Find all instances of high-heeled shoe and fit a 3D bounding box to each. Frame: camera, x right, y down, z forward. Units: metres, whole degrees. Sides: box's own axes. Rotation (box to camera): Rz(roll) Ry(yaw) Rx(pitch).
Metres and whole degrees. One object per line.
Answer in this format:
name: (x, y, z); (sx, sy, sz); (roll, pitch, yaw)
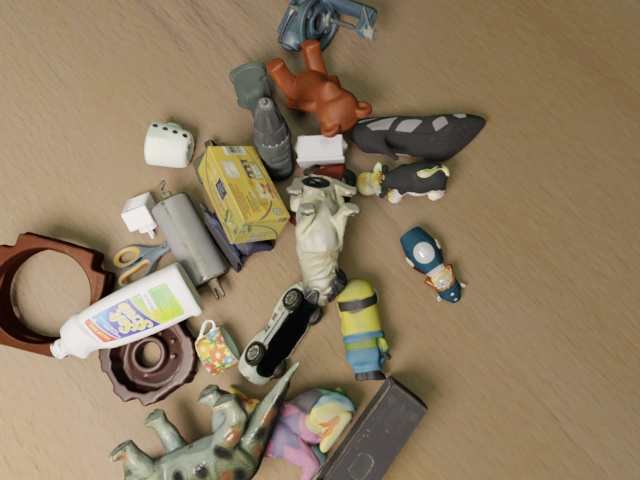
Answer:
high-heeled shoe: (0.188, -0.218, 1.053); (0.249, 0.086, 0.145); (-20, 45, -19)

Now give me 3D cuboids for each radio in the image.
radio: (0.081, 0.339, 0.884); (0.073, 0.131, 0.229); (35, 81, 9)

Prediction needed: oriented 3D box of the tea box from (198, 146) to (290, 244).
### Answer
tea box: (-0.135, -0.082, 0.941); (0.098, 0.068, 0.170); (-6, 59, -37)

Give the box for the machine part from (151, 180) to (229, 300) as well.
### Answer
machine part: (-0.241, 0.002, 0.996); (0.079, 0.079, 0.243); (-30, 87, -4)

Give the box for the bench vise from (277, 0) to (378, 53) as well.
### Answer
bench vise: (0.025, -0.463, 1.068); (0.241, 0.128, 0.223); (32, 88, 27)

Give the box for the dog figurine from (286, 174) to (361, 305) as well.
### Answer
dog figurine: (-0.005, -0.002, 0.937); (0.121, 0.172, 0.190); (5, 122, -3)

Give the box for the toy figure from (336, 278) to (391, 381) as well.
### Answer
toy figure: (0.077, 0.157, 0.948); (0.082, 0.089, 0.180); (-5, 74, -4)

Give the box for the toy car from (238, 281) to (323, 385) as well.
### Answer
toy car: (-0.067, 0.166, 0.962); (0.073, 0.056, 0.201); (41, 79, -34)

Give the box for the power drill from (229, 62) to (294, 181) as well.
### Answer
power drill: (-0.102, -0.233, 0.990); (0.086, 0.231, 0.207); (-24, 60, -7)

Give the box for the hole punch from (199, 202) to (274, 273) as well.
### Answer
hole punch: (-0.150, -0.014, 0.992); (0.092, 0.115, 0.142); (-31, 78, -12)

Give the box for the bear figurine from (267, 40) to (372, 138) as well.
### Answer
bear figurine: (0.000, -0.278, 1.001); (0.120, 0.131, 0.196); (-32, 37, -6)

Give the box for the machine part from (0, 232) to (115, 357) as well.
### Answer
machine part: (-0.493, 0.098, 0.977); (0.201, 0.087, 0.201); (16, 85, -6)

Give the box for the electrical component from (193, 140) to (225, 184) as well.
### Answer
electrical component: (-0.204, -0.144, 1.059); (0.078, 0.045, 0.102); (-35, 73, 24)

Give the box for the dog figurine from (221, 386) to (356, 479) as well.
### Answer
dog figurine: (-0.070, 0.296, 0.916); (0.219, 0.108, 0.191); (32, 87, 12)

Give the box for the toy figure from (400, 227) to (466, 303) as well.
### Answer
toy figure: (0.206, 0.049, 0.984); (0.064, 0.058, 0.154); (-41, 77, 34)

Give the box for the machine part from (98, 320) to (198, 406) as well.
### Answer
machine part: (-0.307, 0.208, 0.977); (0.179, 0.056, 0.179); (-1, 77, 4)

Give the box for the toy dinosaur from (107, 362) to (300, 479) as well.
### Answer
toy dinosaur: (-0.177, 0.345, 0.847); (0.405, 0.131, 0.192); (-24, 104, 14)

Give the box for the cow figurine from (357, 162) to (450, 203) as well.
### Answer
cow figurine: (0.153, -0.110, 1.001); (0.167, 0.098, 0.068); (-3, 83, 2)

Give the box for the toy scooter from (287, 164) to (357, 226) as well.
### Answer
toy scooter: (-0.017, -0.069, 1.014); (0.135, 0.075, 0.184); (19, 84, 7)
